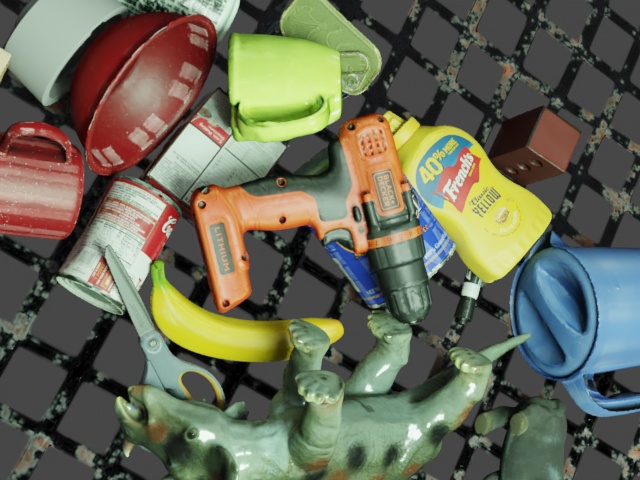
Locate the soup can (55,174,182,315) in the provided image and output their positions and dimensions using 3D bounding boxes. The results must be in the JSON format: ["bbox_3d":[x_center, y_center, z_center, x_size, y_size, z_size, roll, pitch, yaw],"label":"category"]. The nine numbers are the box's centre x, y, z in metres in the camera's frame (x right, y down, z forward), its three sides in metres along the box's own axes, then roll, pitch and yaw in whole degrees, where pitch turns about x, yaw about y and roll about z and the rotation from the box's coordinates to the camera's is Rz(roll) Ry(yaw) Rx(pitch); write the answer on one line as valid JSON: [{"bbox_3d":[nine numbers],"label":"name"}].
[{"bbox_3d":[-0.171,0.004,0.909,0.068,0.069,0.102,33,72,-17],"label":"soup can"}]

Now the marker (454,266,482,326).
[{"bbox_3d":[0.158,0.028,1.077,0.020,0.020,0.121,22,75,-20],"label":"marker"}]

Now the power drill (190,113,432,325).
[{"bbox_3d":[-0.006,0.001,0.900,0.187,0.057,0.184,-15,92,-11],"label":"power drill"}]

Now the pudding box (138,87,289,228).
[{"bbox_3d":[-0.095,-0.069,0.969,0.090,0.039,0.113,40,71,-14],"label":"pudding box"}]

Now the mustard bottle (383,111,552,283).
[{"bbox_3d":[0.130,-0.055,1.045,0.191,0.058,0.096,44,73,-1],"label":"mustard bottle"}]

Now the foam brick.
[{"bbox_3d":[0.217,-0.095,1.088,0.053,0.078,0.051,31,73,-15],"label":"foam brick"}]

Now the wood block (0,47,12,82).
[{"bbox_3d":[-0.360,-0.152,0.835,0.206,0.090,0.090,30,72,-17],"label":"wood block"}]

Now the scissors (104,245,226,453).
[{"bbox_3d":[-0.152,0.103,0.895,0.096,0.016,0.201,-43,123,-11],"label":"scissors"}]

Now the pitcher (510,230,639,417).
[{"bbox_3d":[0.328,0.078,1.088,0.242,0.145,0.149,-2,115,-27],"label":"pitcher"}]

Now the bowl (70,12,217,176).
[{"bbox_3d":[-0.159,-0.135,0.902,0.055,0.162,0.162,37,68,12],"label":"bowl"}]

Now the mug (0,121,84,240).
[{"bbox_3d":[-0.238,-0.052,0.866,0.081,0.117,0.093,7,45,-28],"label":"mug"}]

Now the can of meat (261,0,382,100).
[{"bbox_3d":[-0.006,-0.172,0.997,0.102,0.084,0.057,40,69,-14],"label":"can of meat"}]

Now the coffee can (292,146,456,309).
[{"bbox_3d":[0.044,-0.022,0.988,0.102,0.103,0.140,-41,100,-23],"label":"coffee can"}]

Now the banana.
[{"bbox_3d":[-0.073,0.078,0.947,0.197,0.070,0.037,19,34,-29],"label":"banana"}]
